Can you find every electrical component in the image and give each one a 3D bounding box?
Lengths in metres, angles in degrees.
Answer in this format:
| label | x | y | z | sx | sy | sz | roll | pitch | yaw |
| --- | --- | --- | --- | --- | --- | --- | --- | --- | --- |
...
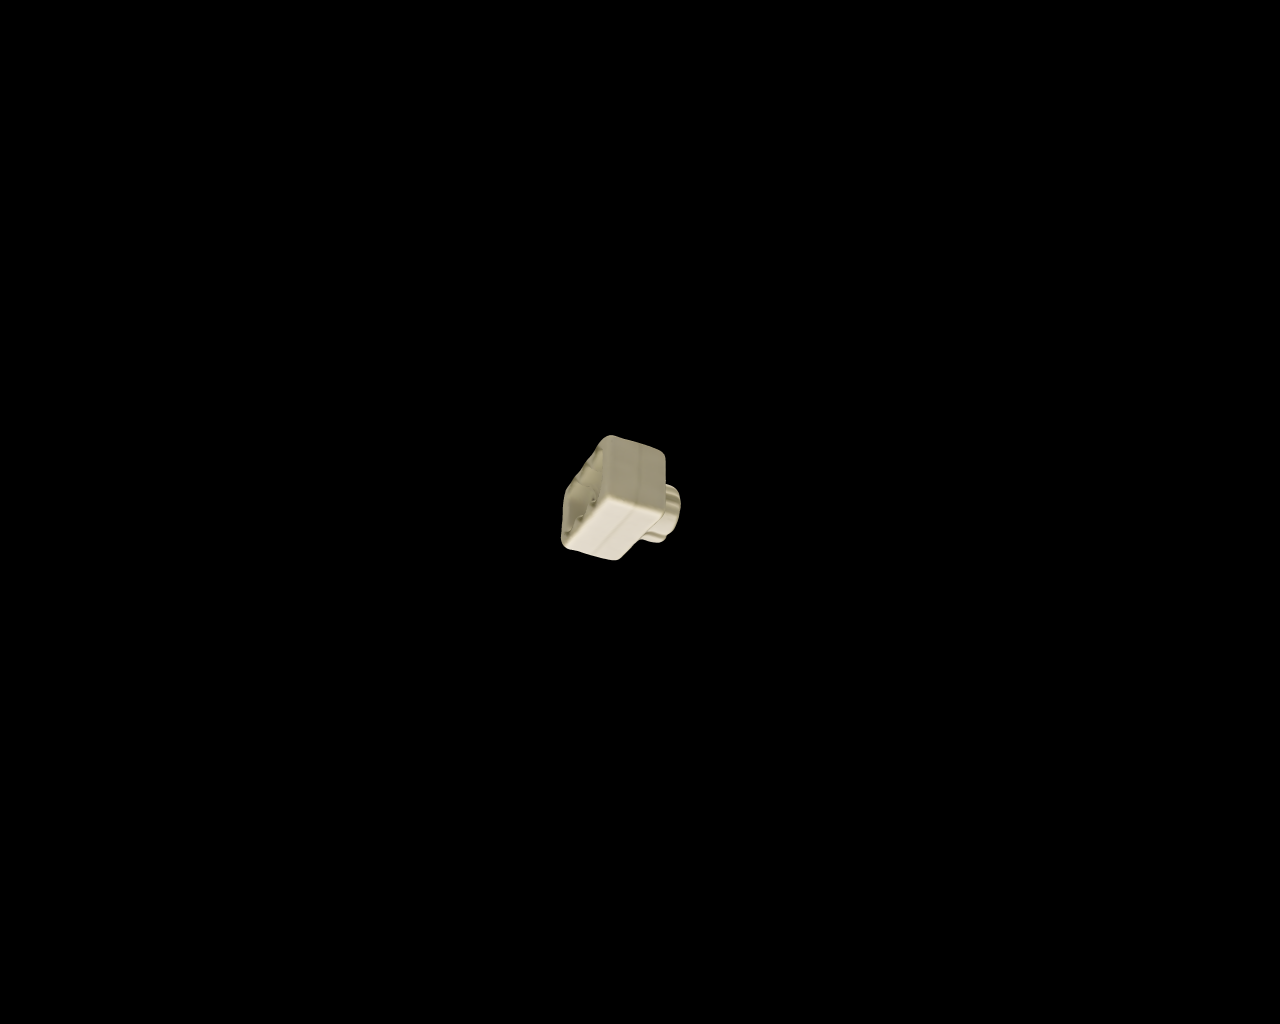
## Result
| label | x | y | z | sx | sy | sz | roll | pitch | yaw |
| --- | --- | --- | --- | --- | --- | --- | --- | --- | --- |
| electrical component | 0.001 | -0.003 | 0.650 | 0.077 | 0.047 | 0.065 | 16 | -37 | -22 |
